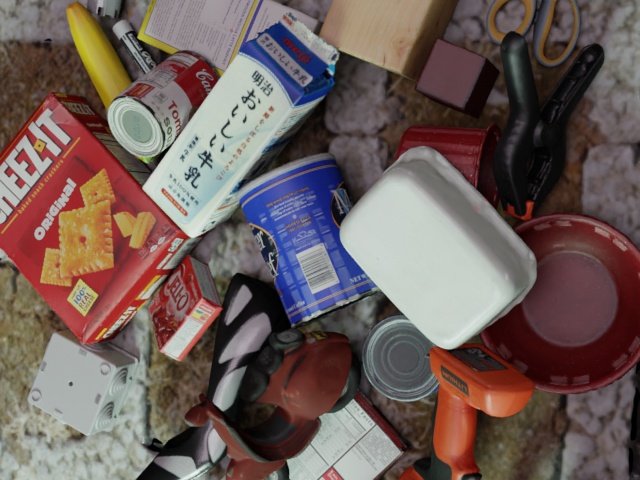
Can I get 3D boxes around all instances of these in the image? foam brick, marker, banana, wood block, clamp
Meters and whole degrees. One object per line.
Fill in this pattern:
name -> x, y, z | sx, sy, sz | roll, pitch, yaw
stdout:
foam brick -> 0.128, -0.148, 0.984 | 0.053, 0.078, 0.051 | 25, 97, 15
marker -> -0.178, -0.179, 1.118 | 0.020, 0.020, 0.121 | -38, 79, 15
banana -> -0.208, -0.155, 1.106 | 0.037, 0.070, 0.198 | -26, 76, -16
wood block -> 0.088, -0.261, 0.990 | 0.091, 0.090, 0.206 | 25, 99, 17
clamp -> 0.203, -0.105, 0.964 | 0.039, 0.120, 0.171 | 37, 129, 54

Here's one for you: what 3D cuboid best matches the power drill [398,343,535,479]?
power drill -> 0.134, 0.198, 0.934 | 0.185, 0.057, 0.188 | 35, 121, 56

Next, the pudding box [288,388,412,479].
pudding box -> 0.019, 0.208, 1.047 | 0.113, 0.039, 0.090 | -45, 75, 11

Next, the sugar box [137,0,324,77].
sugar box -> -0.088, -0.209, 1.073 | 0.176, 0.048, 0.093 | 27, 102, 13

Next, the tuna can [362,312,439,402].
tuna can -> 0.084, 0.112, 1.026 | 0.086, 0.033, 0.086 | 0, 91, 19

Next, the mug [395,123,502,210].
mug -> 0.117, -0.052, 0.983 | 0.082, 0.093, 0.117 | 7, 92, 23

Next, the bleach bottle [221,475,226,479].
bleach bottle -> -0.013, 0.338, 1.048 | 0.251, 0.068, 0.103 | 35, 102, 13

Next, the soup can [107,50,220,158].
soup can -> -0.151, -0.133, 1.042 | 0.069, 0.102, 0.068 | 19, 133, 22

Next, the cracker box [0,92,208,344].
cracker box -> -0.249, -0.024, 1.117 | 0.214, 0.072, 0.164 | 46, 104, 13

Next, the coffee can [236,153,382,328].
coffee can -> -0.007, 0.001, 1.018 | 0.103, 0.102, 0.140 | -25, 83, 17

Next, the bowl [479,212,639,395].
bowl -> 0.223, 0.056, 0.966 | 0.162, 0.055, 0.162 | 0, 91, 19

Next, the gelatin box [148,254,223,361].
gelatin box -> -0.137, 0.067, 1.076 | 0.030, 0.089, 0.073 | 31, 106, -30

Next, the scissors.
scissors -> 0.206, -0.261, 0.988 | 0.096, 0.016, 0.202 | 4, 92, 19
